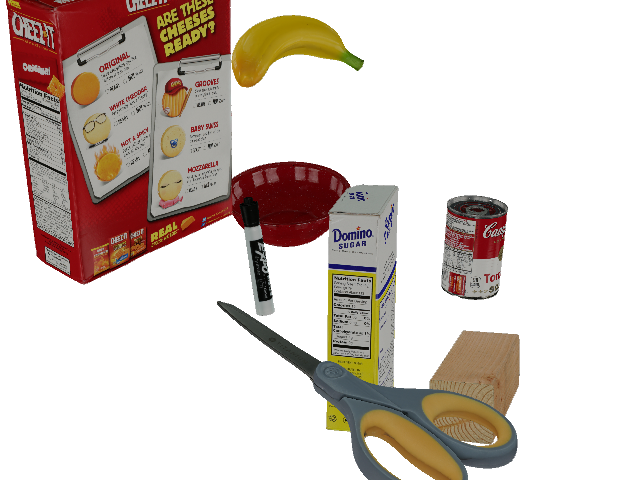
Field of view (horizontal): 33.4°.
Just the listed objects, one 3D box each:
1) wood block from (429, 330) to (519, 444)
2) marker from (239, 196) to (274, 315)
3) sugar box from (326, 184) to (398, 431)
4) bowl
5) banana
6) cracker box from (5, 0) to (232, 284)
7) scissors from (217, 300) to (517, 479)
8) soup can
[{"bbox_3d":[0.227,0.209,1.551,0.091,0.090,0.205,3,16,19],"label":"wood block"},{"bbox_3d":[-0.064,0.016,1.066,0.020,0.121,0.020,-7,15,2],"label":"marker"},{"bbox_3d":[0.033,0.051,0.833,0.048,0.176,0.093,2,16,12],"label":"sugar box"},{"bbox_3d":[-0.042,-0.038,1.335,0.162,0.055,0.162,-1,32,1],"label":"bowl"},{"bbox_3d":[-0.030,-0.179,0.986,0.070,0.037,0.197,38,32,20],"label":"banana"},{"bbox_3d":[-0.147,-0.097,0.818,0.072,0.214,0.163,22,35,35],"label":"cracker box"},{"bbox_3d":[0.027,0.077,0.579,0.096,0.016,0.202,-8,31,-28],"label":"scissors"},{"bbox_3d":[0.173,0.008,1.207,0.068,0.102,0.068,2,21,-1],"label":"soup can"}]
